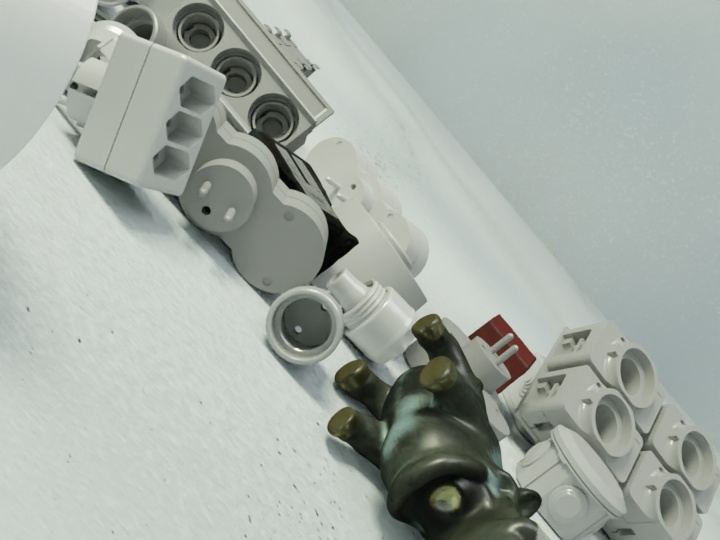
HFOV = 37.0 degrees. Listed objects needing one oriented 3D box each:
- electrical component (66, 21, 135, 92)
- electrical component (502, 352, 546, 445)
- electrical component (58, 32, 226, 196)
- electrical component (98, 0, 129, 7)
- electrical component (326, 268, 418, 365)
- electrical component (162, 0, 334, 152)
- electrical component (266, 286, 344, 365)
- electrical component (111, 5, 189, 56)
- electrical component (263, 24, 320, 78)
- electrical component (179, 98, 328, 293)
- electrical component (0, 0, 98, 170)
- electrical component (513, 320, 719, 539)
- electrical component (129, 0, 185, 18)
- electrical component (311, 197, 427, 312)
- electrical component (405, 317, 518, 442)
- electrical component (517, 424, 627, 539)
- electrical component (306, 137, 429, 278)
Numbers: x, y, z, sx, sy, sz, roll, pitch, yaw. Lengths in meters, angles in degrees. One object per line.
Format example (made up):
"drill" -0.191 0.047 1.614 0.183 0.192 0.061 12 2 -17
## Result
"electrical component" -0.141 -0.111 0.580 0.040 0.040 0.046 47 19 -14
"electrical component" 0.177 0.131 0.966 0.100 0.048 0.099 44 13 -22
"electrical component" -0.119 -0.082 0.533 0.077 0.065 0.047 23 4 18
"electrical component" -0.177 -0.209 0.731 0.066 0.048 0.055 37 10 -46
"electrical component" 0.005 0.026 0.683 0.062 0.043 0.043 46 13 -14
"electrical component" -0.088 -0.131 0.765 0.121 0.079 0.063 50 -10 2
"electrical component" -0.027 0.027 0.575 0.040 0.040 0.046 50 6 -1
"electrical component" -0.136 -0.141 0.689 0.040 0.040 0.046 56 8 26
"electrical component" -0.079 -0.166 0.906 0.078 0.063 0.121 50 12 -3
"electrical component" -0.074 -0.043 0.586 0.138 0.052 0.073 48 13 -12
"electrical component" -0.143 -0.086 0.350 0.060 0.108 0.108 27 25 -47
"electrical component" 0.224 0.146 0.901 0.186 0.060 0.105 51 51 -17
"electrical component" -0.166 -0.228 0.806 0.138 0.052 0.073 48 13 -7
"electrical component" 0.000 0.000 0.749 0.099 0.064 0.099 55 -1 1
"electrical component" 0.078 0.071 0.734 0.052 0.074 0.138 46 13 -17
"electrical component" 0.158 0.161 0.808 0.080 0.051 0.080 47 13 -14
"electrical component" -0.004 -0.054 0.862 0.074 0.052 0.138 31 22 -56
